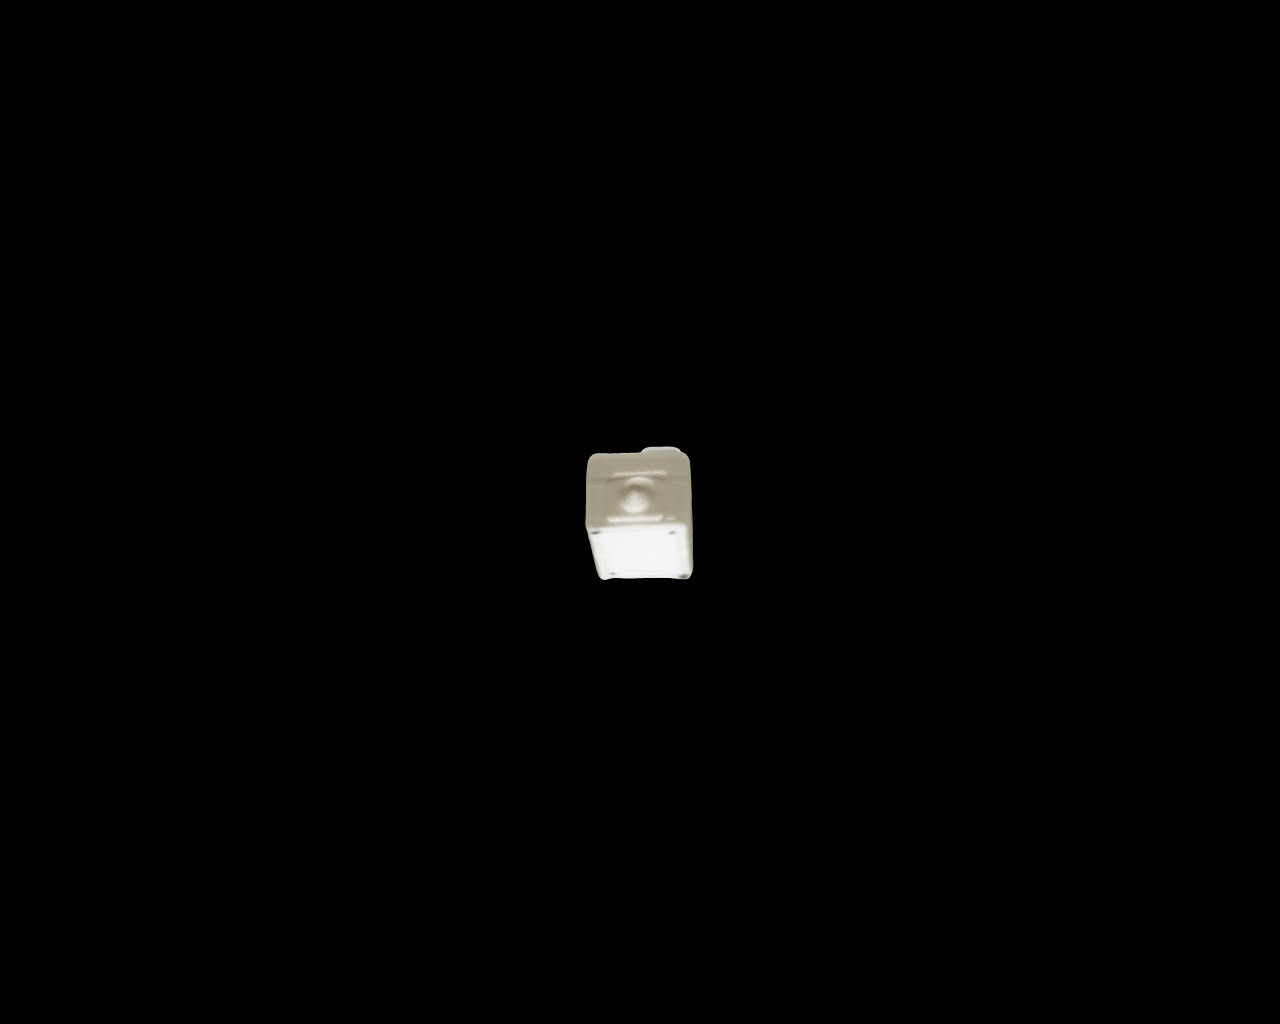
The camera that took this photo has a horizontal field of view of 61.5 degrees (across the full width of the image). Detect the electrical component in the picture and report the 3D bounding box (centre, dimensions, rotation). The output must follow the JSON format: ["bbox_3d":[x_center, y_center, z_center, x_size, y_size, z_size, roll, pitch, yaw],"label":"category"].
[{"bbox_3d":[0.001,-0.003,0.650,0.062,0.061,0.096,-2,-27,3],"label":"electrical component"}]
